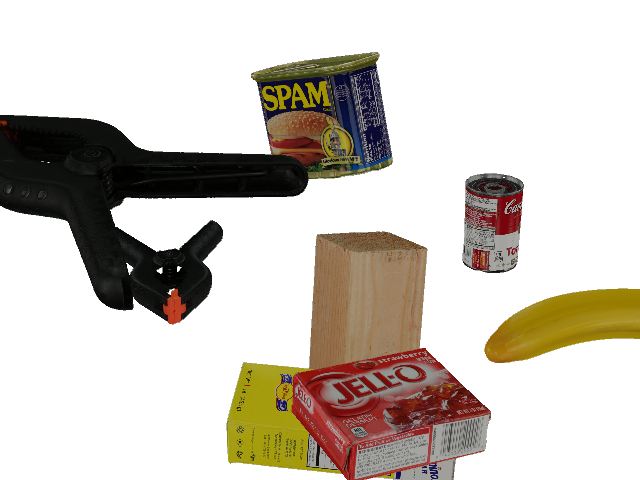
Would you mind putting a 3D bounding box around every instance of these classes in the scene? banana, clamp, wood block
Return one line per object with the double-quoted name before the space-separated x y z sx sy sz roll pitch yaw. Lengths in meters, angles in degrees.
"banana" 0.215 0.063 0.782 0.197 0.037 0.069 2 34 -4
"clamp" -0.140 0.024 1.049 0.120 0.039 0.172 -14 33 -15
"wood block" 0.047 0.101 1.131 0.090 0.206 0.091 -3 14 -26
"clamp" -0.123 -0.038 0.638 0.210 0.036 0.164 26 39 34

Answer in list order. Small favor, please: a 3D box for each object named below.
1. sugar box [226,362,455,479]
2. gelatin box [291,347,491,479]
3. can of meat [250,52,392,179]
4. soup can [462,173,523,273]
"sugar box" 0.018 0.143 0.848 0.176 0.048 0.093 2 25 3
"gelatin box" 0.038 0.095 0.595 0.089 0.030 0.073 -7 27 -24
"can of meat" 0.002 -0.093 0.809 0.102 0.084 0.057 2 20 43
"soup can" 0.203 -0.020 1.266 0.068 0.102 0.068 0 24 0
